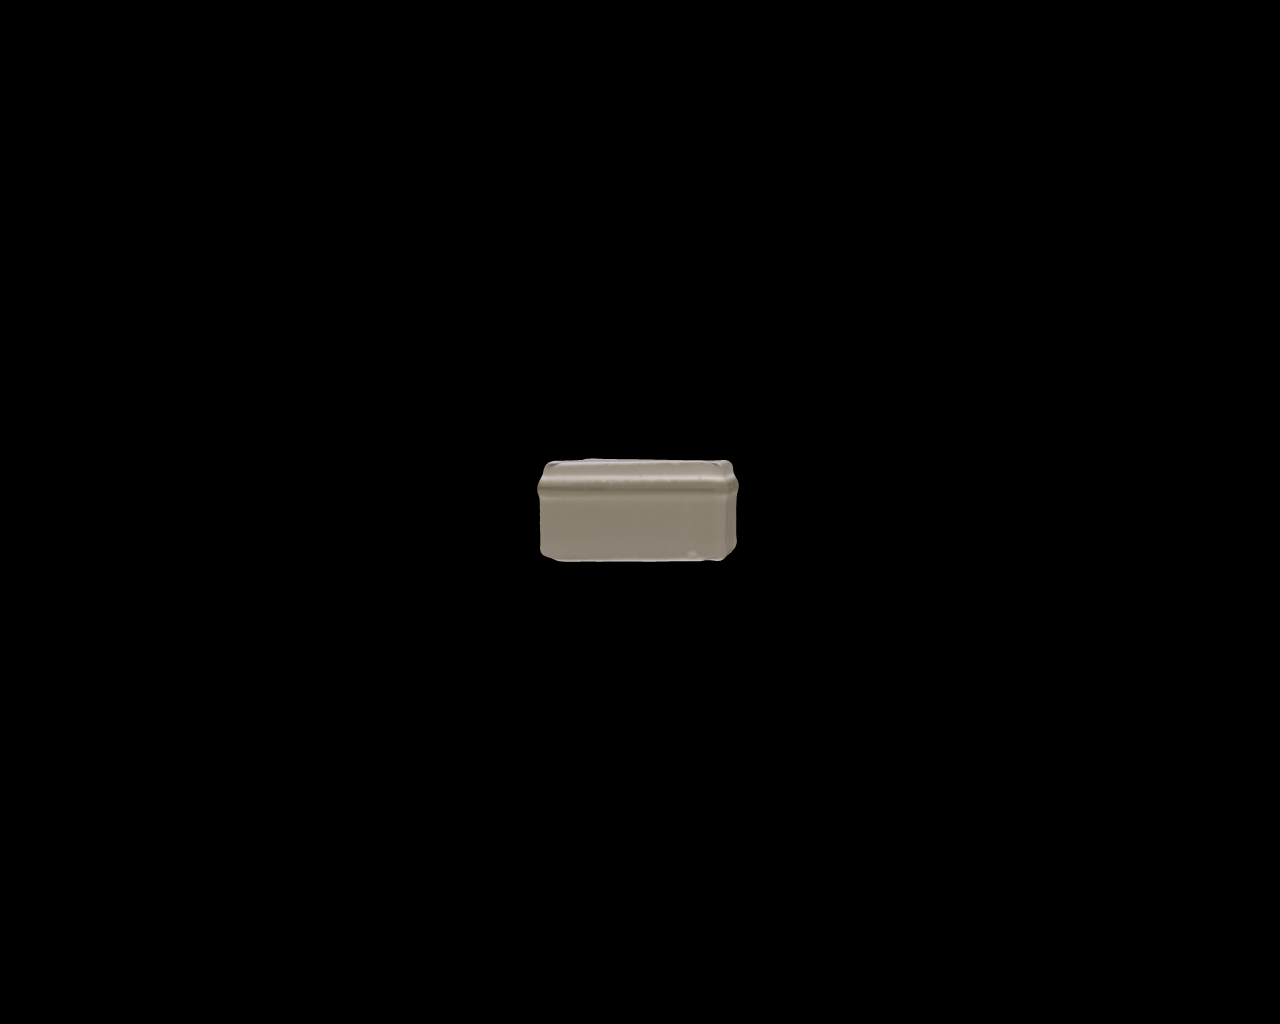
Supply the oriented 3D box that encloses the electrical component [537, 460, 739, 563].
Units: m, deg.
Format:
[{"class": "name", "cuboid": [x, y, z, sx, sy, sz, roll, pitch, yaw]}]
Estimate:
[{"class": "electrical component", "cuboid": [0.001, -0.003, 0.650, 0.113, 0.057, 0.078, 1, 4, 11]}]
